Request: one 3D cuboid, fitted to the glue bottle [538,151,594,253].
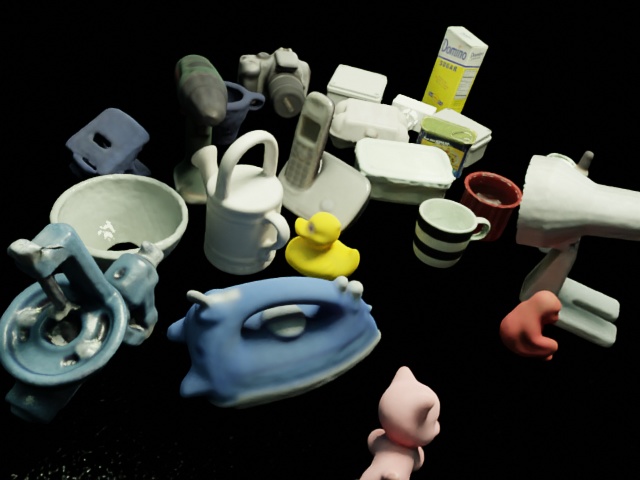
[{"bbox_3d":[0.383,-0.063,0.896,0.037,0.173,0.078,8,41,-5],"label":"glue bottle"}]

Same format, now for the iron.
[{"bbox_3d":[-0.034,0.089,0.640,0.259,0.141,0.118,-8,45,-22],"label":"iron"}]

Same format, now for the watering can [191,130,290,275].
[{"bbox_3d":[-0.105,-0.059,0.750,0.172,0.194,0.101,22,41,11],"label":"watering can"}]

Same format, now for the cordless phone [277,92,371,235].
[{"bbox_3d":[0.011,-0.113,0.848,0.147,0.185,0.094,31,44,21],"label":"cordless phone"}]

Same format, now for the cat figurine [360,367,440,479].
[{"bbox_3d":[0.081,0.196,0.566,0.067,0.118,0.128,21,41,10],"label":"cat figurine"}]

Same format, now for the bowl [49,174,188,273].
[{"bbox_3d":[-0.257,-0.010,0.747,0.167,0.075,0.167,7,41,-6],"label":"bowl"}]

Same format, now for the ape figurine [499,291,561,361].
[{"bbox_3d":[0.280,0.105,0.740,0.076,0.092,0.078,17,41,6],"label":"ape figurine"}]

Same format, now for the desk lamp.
[{"bbox_3d":[0.346,0.007,0.775,0.203,0.213,0.118,25,42,14],"label":"desk lamp"}]

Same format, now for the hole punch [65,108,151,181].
[{"bbox_3d":[-0.318,-0.134,0.861,0.108,0.091,0.101,35,46,24],"label":"hole punch"}]

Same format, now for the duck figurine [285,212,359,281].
[{"bbox_3d":[0.007,0.003,0.792,0.104,0.086,0.077,18,41,6],"label":"duck figurine"}]

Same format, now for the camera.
[{"bbox_3d":[-0.084,-0.304,1.107,0.143,0.101,0.136,1,42,-13],"label":"camera"}]

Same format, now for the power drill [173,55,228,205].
[{"bbox_3d":[-0.174,-0.160,0.837,0.076,0.208,0.229,-5,43,-19],"label":"power drill"}]

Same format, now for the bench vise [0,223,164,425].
[{"bbox_3d":[-0.243,0.048,0.573,0.121,0.220,0.207,12,41,-1],"label":"bench vise"}]

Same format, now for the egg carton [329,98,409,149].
[{"bbox_3d":[0.091,-0.208,1.066,0.150,0.069,0.107,10,41,-3],"label":"egg carton"}]

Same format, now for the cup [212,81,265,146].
[{"bbox_3d":[-0.156,-0.214,0.991,0.118,0.095,0.091,-7,44,-21],"label":"cup"}]
